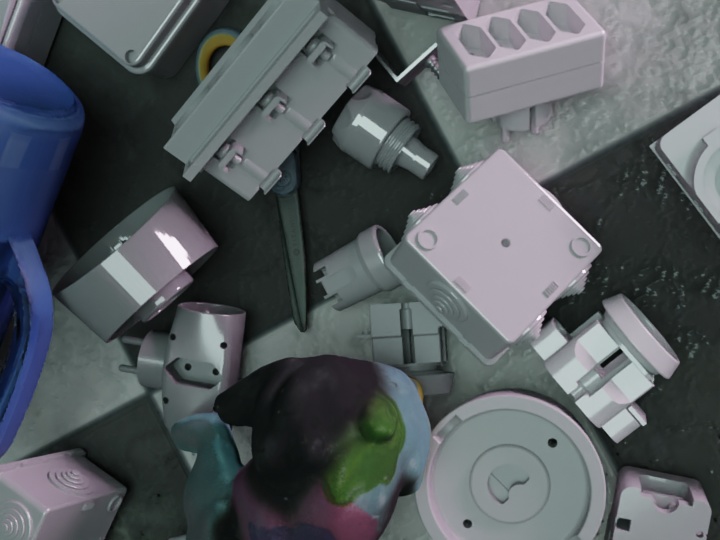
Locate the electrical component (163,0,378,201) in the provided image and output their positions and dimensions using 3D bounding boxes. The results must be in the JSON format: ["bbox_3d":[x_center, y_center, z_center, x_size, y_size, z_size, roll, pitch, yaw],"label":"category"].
[{"bbox_3d":[-0.050,-0.104,0.619,0.063,0.078,0.121,36,112,-20],"label":"electrical component"}]

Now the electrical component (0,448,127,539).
[{"bbox_3d":[-0.203,0.168,0.682,0.048,0.100,0.099,29,100,20],"label":"electrical component"}]

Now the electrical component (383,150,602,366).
[{"bbox_3d":[0.077,-0.008,0.617,0.099,0.048,0.100,45,71,5],"label":"electrical component"}]

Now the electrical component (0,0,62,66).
[{"bbox_3d":[-0.232,-0.162,0.680,0.062,0.061,0.096,25,99,9],"label":"electrical component"}]

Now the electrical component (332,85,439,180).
[{"bbox_3d":[0.017,-0.078,0.645,0.062,0.043,0.043,35,100,6],"label":"electrical component"}]

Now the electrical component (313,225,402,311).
[{"bbox_3d":[0.000,0.000,0.657,0.046,0.040,0.040,-28,88,18],"label":"electrical component"}]

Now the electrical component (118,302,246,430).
[{"bbox_3d":[-0.115,0.059,0.682,0.079,0.043,0.077,9,96,10],"label":"electrical component"}]

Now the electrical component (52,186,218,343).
[{"bbox_3d":[-0.138,-0.004,0.657,0.099,0.099,0.064,-41,92,12],"label":"electrical component"}]

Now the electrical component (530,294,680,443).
[{"bbox_3d":[0.146,0.051,0.622,0.057,0.058,0.078,-42,86,15],"label":"electrical component"}]

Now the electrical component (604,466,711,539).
[{"bbox_3d":[0.169,0.166,0.626,0.050,0.056,0.089,10,96,11],"label":"electrical component"}]

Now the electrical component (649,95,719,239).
[{"bbox_3d":[0.261,-0.027,0.590,0.105,0.060,0.186,-37,87,12],"label":"electrical component"}]

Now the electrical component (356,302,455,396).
[{"bbox_3d":[0.032,0.048,0.651,0.066,0.048,0.055,-4,86,12],"label":"electrical component"}]

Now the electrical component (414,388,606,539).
[{"bbox_3d":[0.090,0.122,0.636,0.108,0.060,0.108,1,95,12],"label":"electrical component"}]

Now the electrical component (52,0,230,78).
[{"bbox_3d":[-0.124,-0.183,0.658,0.078,0.057,0.113,40,101,6],"label":"electrical component"}]

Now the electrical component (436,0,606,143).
[{"bbox_3d":[0.092,-0.106,0.620,0.083,0.047,0.075,-16,134,-8],"label":"electrical component"}]

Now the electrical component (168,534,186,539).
[{"bbox_3d":[-0.129,0.208,0.696,0.055,0.048,0.066,-13,92,5],"label":"electrical component"}]

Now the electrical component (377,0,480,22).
[{"bbox_3d":[0.033,-0.197,0.559,0.060,0.186,0.105,14,97,10],"label":"electrical component"}]
